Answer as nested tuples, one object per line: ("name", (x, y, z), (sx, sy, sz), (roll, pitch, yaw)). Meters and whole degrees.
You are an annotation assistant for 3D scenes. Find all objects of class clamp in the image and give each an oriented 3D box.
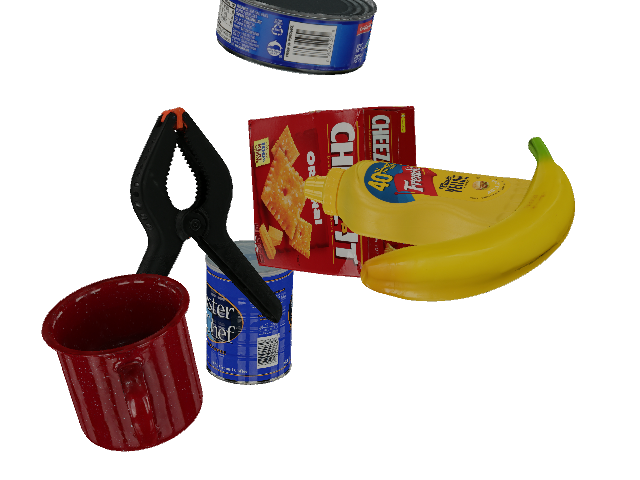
("clamp", (-0.108, -0.009, 0.934), (0.164, 0.210, 0.036), (-2, 1, -33))

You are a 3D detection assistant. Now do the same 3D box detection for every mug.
("mug", (-0.118, 0.084, 0.671), (0.093, 0.081, 0.117), (-16, 29, -13))

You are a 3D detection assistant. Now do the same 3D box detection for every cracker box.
("cracker box", (0.008, -0.049, 1.087), (0.071, 0.164, 0.214), (-6, 6, -32))

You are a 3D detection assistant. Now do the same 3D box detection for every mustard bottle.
("mustard bottle", (0.079, -0.030, 0.891), (0.192, 0.058, 0.096), (9, 30, 16))

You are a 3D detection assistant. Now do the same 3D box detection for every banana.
("banana", (0.110, -0.002, 0.684), (0.070, 0.037, 0.197), (34, 47, 26))

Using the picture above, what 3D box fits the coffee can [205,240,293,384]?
("coffee can", (-0.083, 0.082, 1.244), (0.103, 0.140, 0.103), (2, 20, -1))

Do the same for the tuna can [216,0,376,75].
("tuna can", (-0.014, -0.120, 0.587), (0.086, 0.034, 0.086), (9, 25, -4))
